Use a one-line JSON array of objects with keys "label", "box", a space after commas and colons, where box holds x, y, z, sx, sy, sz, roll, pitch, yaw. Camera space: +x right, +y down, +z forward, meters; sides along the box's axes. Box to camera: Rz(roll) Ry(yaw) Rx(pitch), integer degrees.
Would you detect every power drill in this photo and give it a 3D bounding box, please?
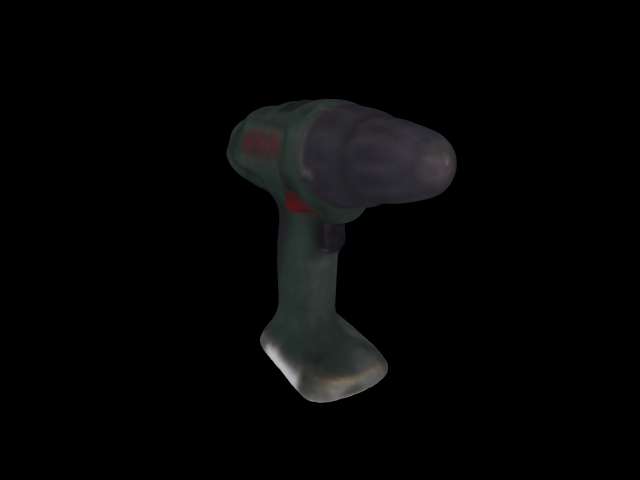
[{"label": "power drill", "box": [0.004, 0.001, 0.400, 0.076, 0.208, 0.228, -16, 31, -28]}]
